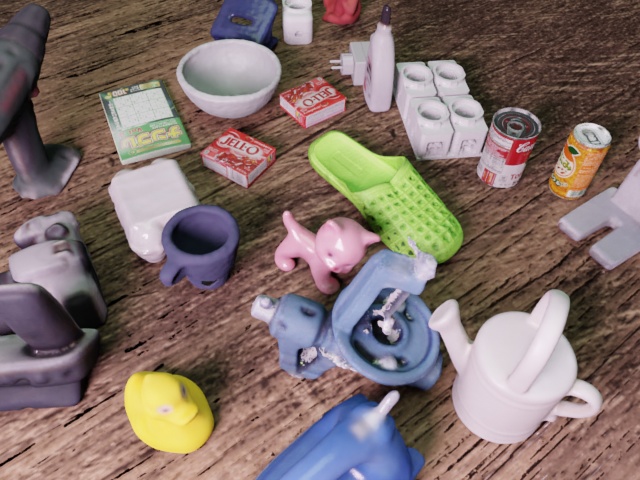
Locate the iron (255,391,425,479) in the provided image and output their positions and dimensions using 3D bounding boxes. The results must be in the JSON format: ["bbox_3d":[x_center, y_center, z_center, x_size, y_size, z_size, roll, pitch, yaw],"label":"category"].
[{"bbox_3d":[-0.019,0.234,0.506,0.259,0.141,0.118,-35,60,-26],"label":"iron"}]

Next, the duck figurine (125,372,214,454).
[{"bbox_3d":[-0.161,0.165,0.590,0.104,0.086,0.078,30,56,20],"label":"duck figurine"}]

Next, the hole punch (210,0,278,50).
[{"bbox_3d":[-0.133,-0.381,1.029,0.108,0.091,0.101,18,53,12],"label":"hole punch"}]

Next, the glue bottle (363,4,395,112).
[{"bbox_3d":[0.097,-0.295,0.917,0.037,0.173,0.078,-8,52,-9],"label":"glue bottle"}]

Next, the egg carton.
[{"bbox_3d":[-0.215,-0.043,0.766,0.107,0.069,0.150,-22,55,-19],"label":"egg carton"}]

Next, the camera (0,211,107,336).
[{"bbox_3d":[-0.338,0.043,0.671,0.137,0.101,0.143,-21,55,-18],"label":"camera"}]

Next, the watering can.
[{"bbox_3d":[0.193,0.120,0.574,0.172,0.194,0.101,8,51,4],"label":"watering can"}]

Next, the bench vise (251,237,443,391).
[{"bbox_3d":[0.033,0.084,0.579,0.207,0.220,0.121,-4,51,-5],"label":"bench vise"}]

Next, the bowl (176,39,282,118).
[{"bbox_3d":[-0.144,-0.251,0.934,0.167,0.075,0.167,1,51,-1],"label":"bowl"}]

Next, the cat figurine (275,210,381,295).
[{"bbox_3d":[0.007,0.003,0.709,0.127,0.118,0.067,26,55,17],"label":"cat figurine"}]

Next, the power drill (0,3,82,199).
[{"bbox_3d":[-0.397,-0.169,0.770,0.075,0.208,0.229,7,51,4],"label":"power drill"}]

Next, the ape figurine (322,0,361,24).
[{"bbox_3d":[0.046,-0.467,1.106,0.076,0.092,0.077,-16,53,-14],"label":"ape figurine"}]

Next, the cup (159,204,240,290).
[{"bbox_3d":[-0.147,0.027,0.696,0.091,0.095,0.118,23,54,16],"label":"cup"}]

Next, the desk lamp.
[{"bbox_3d":[0.448,-0.091,0.744,0.204,0.214,0.117,-28,57,-23],"label":"desk lamp"}]

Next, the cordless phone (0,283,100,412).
[{"bbox_3d":[-0.314,0.095,0.576,0.147,0.185,0.094,-7,52,-8],"label":"cordless phone"}]
